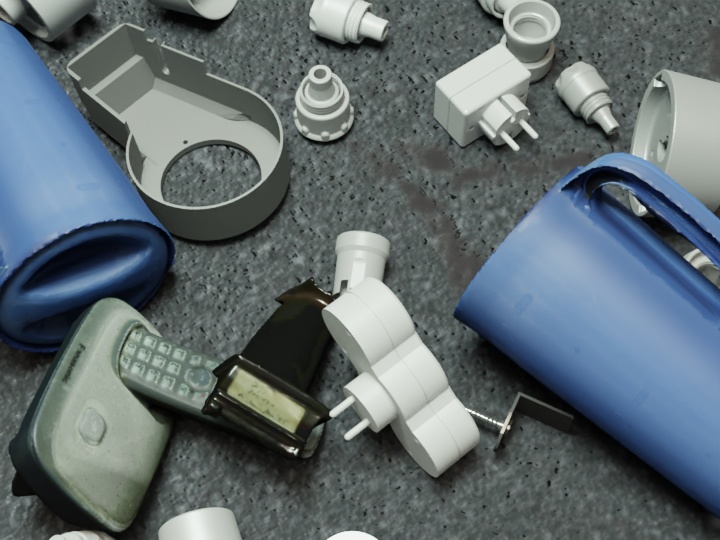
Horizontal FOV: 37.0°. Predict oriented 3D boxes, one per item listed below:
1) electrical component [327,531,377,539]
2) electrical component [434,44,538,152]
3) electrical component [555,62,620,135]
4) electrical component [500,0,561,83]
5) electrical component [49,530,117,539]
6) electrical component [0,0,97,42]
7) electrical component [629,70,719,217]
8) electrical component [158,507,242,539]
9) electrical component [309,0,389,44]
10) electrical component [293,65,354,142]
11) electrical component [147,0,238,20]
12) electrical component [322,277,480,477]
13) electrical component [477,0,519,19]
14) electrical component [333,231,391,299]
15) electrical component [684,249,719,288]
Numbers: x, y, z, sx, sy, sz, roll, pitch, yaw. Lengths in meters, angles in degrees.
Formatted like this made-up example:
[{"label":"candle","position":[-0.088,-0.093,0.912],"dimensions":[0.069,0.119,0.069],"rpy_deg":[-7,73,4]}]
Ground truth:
[{"label":"electrical component","position":[-0.019,0.225,0.649],"dimensions":[0.052,0.073,0.138],"rpy_deg":[16,64,9]},{"label":"electrical component","position":[0.107,-0.124,0.840],"dimensions":[0.066,0.047,0.076],"rpy_deg":[-33,67,-14]},{"label":"electrical component","position":[0.183,-0.133,0.850],"dimensions":[0.035,0.035,0.061],"rpy_deg":[-27,68,-12]},{"label":"electrical component","position":[0.135,-0.183,0.865],"dimensions":[0.045,0.055,0.045],"rpy_deg":[-1,63,1]},{"label":"electrical component","position":[-0.171,0.183,0.676],"dimensions":[0.040,0.078,0.040],"rpy_deg":[-8,58,14]},{"label":"electrical component","position":[-0.276,-0.234,0.875],"dimensions":[0.108,0.108,0.060],"rpy_deg":[36,75,18]},{"label":"electrical component","position":[0.242,-0.088,0.788],"dimensions":[0.060,0.108,0.108],"rpy_deg":[8,63,-1]},{"label":"electrical component","position":[-0.099,0.183,0.685],"dimensions":[0.055,0.055,0.047],"rpy_deg":[-15,60,-6]},{"label":"electrical component","position":[-0.007,-0.207,0.887],"dimensions":[0.062,0.043,0.043],"rpy_deg":[23,66,11]},{"label":"electrical component","position":[-0.029,-0.134,0.840],"dimensions":[0.048,0.062,0.048],"rpy_deg":[-1,63,1]},{"label":"electrical component","position":[-0.142,-0.261,0.891],"dimensions":[0.064,0.099,0.099],"rpy_deg":[10,63,13]},{"label":"electrical component","position":[0.014,0.081,0.704],"dimensions":[0.074,0.052,0.138],"rpy_deg":[-36,106,-15]},{"label":"electrical component","position":[0.120,-0.229,0.891],"dimensions":[0.043,0.043,0.062],"rpy_deg":[-18,53,-8]},{"label":"electrical component","position":[0.000,0.000,0.784],"dimensions":[0.040,0.040,0.046],"rpy_deg":[6,69,4]},{"label":"electrical component","position":[0.244,0.014,0.761],"dimensions":[0.066,0.055,0.048],"rpy_deg":[-12,63,-5]}]
